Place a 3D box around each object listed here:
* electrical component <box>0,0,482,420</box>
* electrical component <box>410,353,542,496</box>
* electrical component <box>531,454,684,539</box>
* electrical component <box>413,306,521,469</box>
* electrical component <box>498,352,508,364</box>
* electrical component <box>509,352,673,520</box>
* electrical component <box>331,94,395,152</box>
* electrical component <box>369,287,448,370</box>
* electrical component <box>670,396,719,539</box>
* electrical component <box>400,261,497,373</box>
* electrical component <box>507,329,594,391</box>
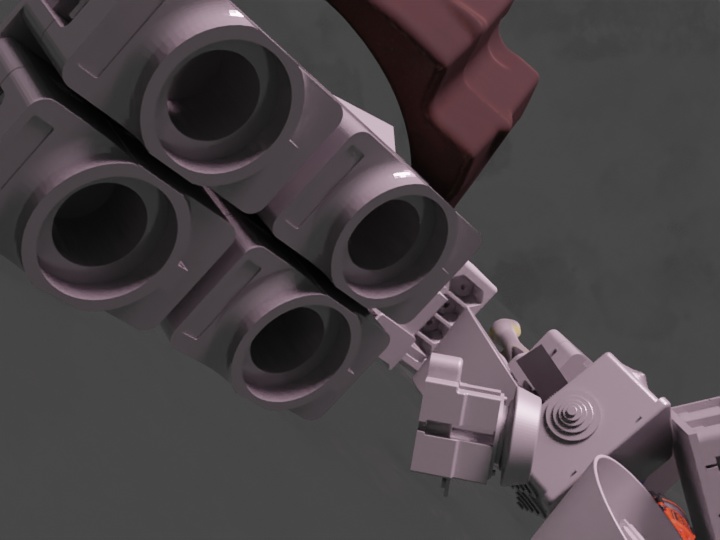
[{"bbox_3d":[-0.046,-0.025,0.388,0.186,0.105,0.060,37,9,-45],"label":"electrical component"},{"bbox_3d":[0.056,0.077,0.518,0.055,0.066,0.048,10,3,7],"label":"electrical component"},{"bbox_3d":[0.136,0.149,0.541,0.099,0.064,0.099,42,6,-6],"label":"electrical component"},{"bbox_3d":[0.083,0.080,0.686,0.099,0.064,0.099,42,6,-5],"label":"electrical component"},{"bbox_3d":[0.098,0.084,0.880,0.040,0.040,0.046,45,12,18],"label":"electrical component"},{"bbox_3d":[0.131,0.103,0.624,0.048,0.100,0.099,48,-7,32],"label":"electrical component"},{"bbox_3d":[-0.031,-0.086,0.886,0.105,0.060,0.186,26,24,-13],"label":"electrical component"},{"bbox_3d":[0.000,0.000,0.716,0.079,0.063,0.121,37,8,-44],"label":"electrical component"},{"bbox_3d":[0.231,0.168,0.606,0.105,0.060,0.186,-3,78,-82],"label":"electrical component"},{"bbox_3d":[0.041,0.016,0.772,0.047,0.083,0.075,38,8,-37],"label":"electrical component"},{"bbox_3d":[0.131,0.094,0.774,0.050,0.089,0.055,41,6,-20],"label":"electrical component"}]
